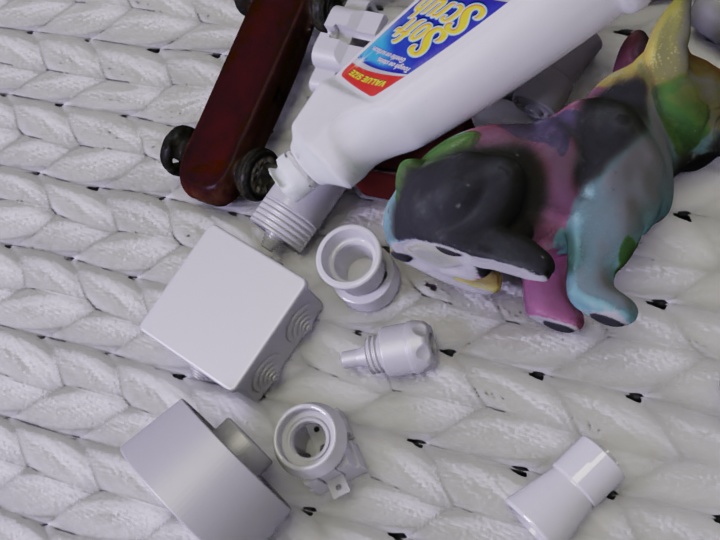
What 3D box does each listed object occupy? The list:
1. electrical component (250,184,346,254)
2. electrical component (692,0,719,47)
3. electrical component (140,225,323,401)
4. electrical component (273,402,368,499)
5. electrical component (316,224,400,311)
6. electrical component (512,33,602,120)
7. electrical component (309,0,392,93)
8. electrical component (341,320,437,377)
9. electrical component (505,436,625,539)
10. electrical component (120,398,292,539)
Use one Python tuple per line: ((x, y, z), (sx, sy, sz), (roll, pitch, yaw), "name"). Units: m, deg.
((-0.043, -0.048, 0.755), (0.043, 0.043, 0.081), (31, 82, 25), "electrical component")
((0.254, -0.161, 0.708), (0.040, 0.040, 0.078), (-43, 64, -2), "electrical component")
((-0.085, 0.031, 0.736), (0.100, 0.048, 0.099), (30, 81, 25), "electrical component")
((-0.026, 0.111, 0.683), (0.048, 0.055, 0.066), (-27, 64, 6), "electrical component")
((0.000, 0.000, 0.717), (0.045, 0.055, 0.045), (-6, 68, 15), "electrical component")
((0.132, -0.135, 0.737), (0.044, 0.044, 0.065), (25, 84, 24), "electrical component")
((0.006, -0.154, 0.774), (0.057, 0.058, 0.078), (18, 76, 26), "electrical component")
((0.018, 0.054, 0.703), (0.061, 0.035, 0.035), (-12, 67, 15), "electrical component")
((0.124, 0.131, 0.638), (0.065, 0.044, 0.044), (-43, 64, -7), "electrical component")
((-0.090, 0.127, 0.671), (0.060, 0.108, 0.108), (-45, 64, -10), "electrical component")
